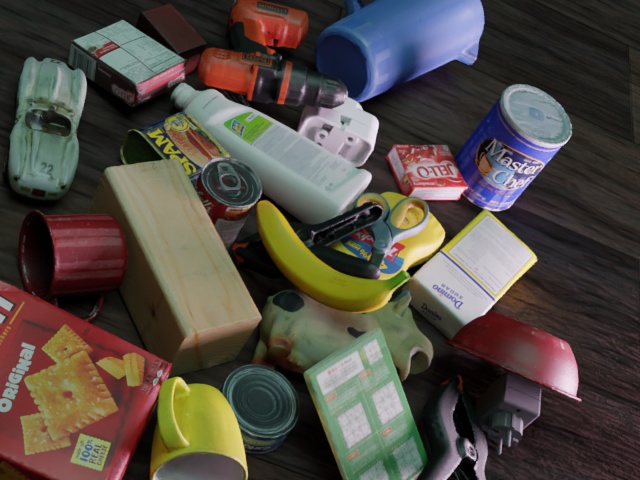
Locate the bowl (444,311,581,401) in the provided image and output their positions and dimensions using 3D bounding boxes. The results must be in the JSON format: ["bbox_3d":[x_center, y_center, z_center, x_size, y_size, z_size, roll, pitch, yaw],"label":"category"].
[{"bbox_3d":[0.222,0.122,1.180,0.162,0.162,0.055,24,88,-9],"label":"bowl"}]

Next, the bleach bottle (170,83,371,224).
[{"bbox_3d":[-0.067,-0.110,1.278,0.251,0.068,0.102,35,40,6],"label":"bleach bottle"}]

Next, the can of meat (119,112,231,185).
[{"bbox_3d":[-0.162,-0.092,1.216,0.102,0.058,0.083,47,45,12],"label":"can of meat"}]

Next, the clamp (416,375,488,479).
[{"bbox_3d":[0.137,0.225,1.106,0.164,0.036,0.210,36,35,-36],"label":"clamp"}]

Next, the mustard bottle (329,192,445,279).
[{"bbox_3d":[0.060,0.018,1.243,0.096,0.058,0.191,38,46,14],"label":"mustard bottle"}]

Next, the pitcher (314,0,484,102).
[{"bbox_3d":[0.100,-0.286,1.466,0.149,0.145,0.242,21,39,36],"label":"pitcher"}]

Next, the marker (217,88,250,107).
[{"bbox_3d":[-0.120,-0.193,1.345,0.020,0.020,0.121,-26,69,-40],"label":"marker"}]

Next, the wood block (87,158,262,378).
[{"bbox_3d":[-0.155,0.027,1.099,0.090,0.091,0.206,-12,61,-35],"label":"wood block"}]

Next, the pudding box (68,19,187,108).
[{"bbox_3d":[-0.229,-0.212,1.273,0.113,0.039,0.089,35,44,18],"label":"pudding box"}]

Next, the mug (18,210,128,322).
[{"bbox_3d":[-0.243,0.027,1.061,0.081,0.093,0.117,-3,87,-37],"label":"mug"}]

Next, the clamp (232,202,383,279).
[{"bbox_3d":[-0.008,0.001,1.180,0.172,0.039,0.120,2,35,15],"label":"clamp"}]

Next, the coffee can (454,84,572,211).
[{"bbox_3d":[0.248,-0.120,1.399,0.102,0.140,0.103,15,49,-18],"label":"coffee can"}]

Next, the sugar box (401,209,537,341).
[{"bbox_3d":[0.183,0.043,1.301,0.093,0.048,0.175,44,50,10],"label":"sugar box"}]

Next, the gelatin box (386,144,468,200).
[{"bbox_3d":[0.140,-0.089,1.393,0.089,0.030,0.073,-2,56,-29],"label":"gelatin box"}]

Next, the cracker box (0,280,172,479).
[{"bbox_3d":[-0.261,0.140,0.963,0.213,0.072,0.164,27,46,-5],"label":"cracker box"}]

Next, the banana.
[{"bbox_3d":[0.000,0.026,1.106,0.198,0.069,0.037,27,-3,27],"label":"banana"}]

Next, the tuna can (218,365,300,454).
[{"bbox_3d":[-0.064,0.169,1.072,0.086,0.034,0.086,15,49,-17],"label":"tuna can"}]

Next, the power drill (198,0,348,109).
[{"bbox_3d":[-0.055,-0.235,1.348,0.184,0.057,0.187,13,35,-7],"label":"power drill"}]

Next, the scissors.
[{"bbox_3d":[0.055,-0.001,1.203,0.096,0.016,0.201,23,41,23],"label":"scissors"}]

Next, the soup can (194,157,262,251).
[{"bbox_3d":[-0.112,-0.033,1.161,0.068,0.102,0.068,15,49,-18],"label":"soup can"}]

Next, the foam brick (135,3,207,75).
[{"bbox_3d":[-0.189,-0.246,1.327,0.051,0.053,0.078,-30,72,-41],"label":"foam brick"}]
